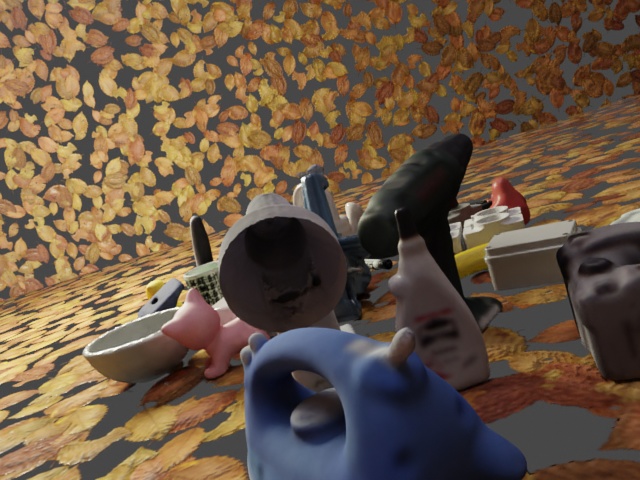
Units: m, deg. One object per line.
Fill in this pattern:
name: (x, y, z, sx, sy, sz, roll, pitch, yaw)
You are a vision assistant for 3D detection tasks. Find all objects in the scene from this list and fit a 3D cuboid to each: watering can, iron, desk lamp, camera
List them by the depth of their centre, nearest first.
iron: (-0.001, 0.121, 0.401, 0.119, 0.141, 0.257, -25, 12, -37)
camera: (0.282, 0.035, 0.487, 0.136, 0.101, 0.143, -15, 10, 18)
desk lamp: (-0.029, 0.056, 0.611, 0.118, 0.214, 0.203, -19, 9, -3)
watering can: (0.010, -0.013, 1.002, 0.100, 0.194, 0.173, -13, 11, 30)

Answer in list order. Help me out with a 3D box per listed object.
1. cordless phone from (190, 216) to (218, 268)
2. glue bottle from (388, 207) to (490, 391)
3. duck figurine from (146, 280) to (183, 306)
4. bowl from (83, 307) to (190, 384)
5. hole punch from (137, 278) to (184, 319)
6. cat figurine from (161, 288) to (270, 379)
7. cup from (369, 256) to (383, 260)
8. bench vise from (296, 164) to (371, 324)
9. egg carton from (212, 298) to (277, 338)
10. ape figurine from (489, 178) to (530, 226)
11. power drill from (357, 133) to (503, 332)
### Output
cordless phone: (-0.241, 0.045, 1.173, 0.094, 0.185, 0.147, -19, 9, -6)
glue bottle: (0.095, 0.053, 0.514, 0.078, 0.173, 0.037, -18, 9, -1)
duck figurine: (-0.332, 0.127, 1.179, 0.077, 0.086, 0.105, -13, 10, 26)
bowl: (-0.255, 0.164, 0.846, 0.167, 0.075, 0.167, -18, 9, 3)
hole punch: (-0.294, 0.130, 1.074, 0.101, 0.091, 0.108, -22, 10, -25)
cat figurine: (-0.139, 0.117, 0.766, 0.128, 0.118, 0.067, -20, 9, -9)
cup: (0.113, -0.012, 1.112, 0.117, 0.095, 0.092, -15, 10, 18)
bench vise: (0.019, -0.001, 0.833, 0.121, 0.220, 0.207, -18, 9, 2)
egg carton: (-0.100, 0.114, 0.860, 0.150, 0.069, 0.107, -14, 10, 22)
ape figurine: (0.333, -0.067, 1.022, 0.078, 0.092, 0.076, -18, 9, -2)
power drill: (0.135, -0.001, 0.648, 0.075, 0.208, 0.230, -10, 12, 41)
